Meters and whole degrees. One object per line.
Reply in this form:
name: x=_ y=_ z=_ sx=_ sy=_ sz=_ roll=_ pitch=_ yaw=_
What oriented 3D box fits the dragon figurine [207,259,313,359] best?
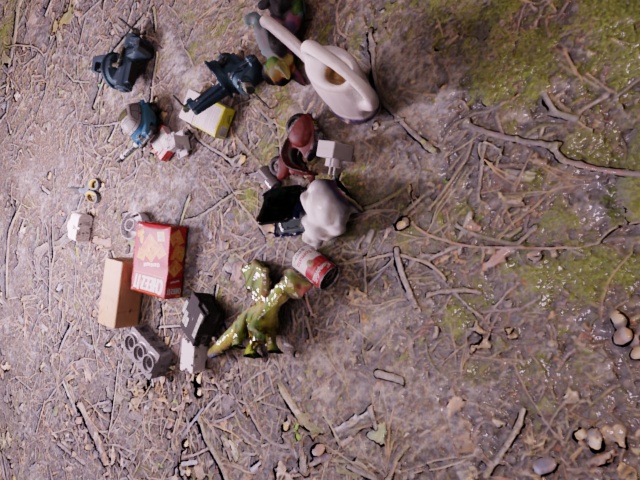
dragon figurine: x=-0.174 y=0.172 z=1.332 sx=0.406 sy=0.121 sz=0.247 roll=-18 pitch=60 yaw=41

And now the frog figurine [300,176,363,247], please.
frog figurine: x=0.004 y=-0.060 z=1.201 sx=0.158 sy=0.123 sz=0.138 roll=-44 pitch=84 yaw=11

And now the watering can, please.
watering can: x=0.015 y=-0.377 z=1.155 sx=0.104 sy=0.221 sz=0.352 roll=-48 pitch=61 yaw=2
